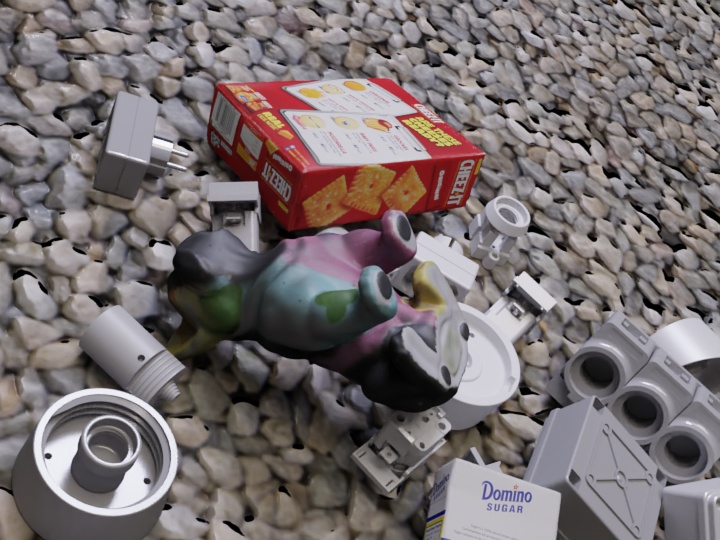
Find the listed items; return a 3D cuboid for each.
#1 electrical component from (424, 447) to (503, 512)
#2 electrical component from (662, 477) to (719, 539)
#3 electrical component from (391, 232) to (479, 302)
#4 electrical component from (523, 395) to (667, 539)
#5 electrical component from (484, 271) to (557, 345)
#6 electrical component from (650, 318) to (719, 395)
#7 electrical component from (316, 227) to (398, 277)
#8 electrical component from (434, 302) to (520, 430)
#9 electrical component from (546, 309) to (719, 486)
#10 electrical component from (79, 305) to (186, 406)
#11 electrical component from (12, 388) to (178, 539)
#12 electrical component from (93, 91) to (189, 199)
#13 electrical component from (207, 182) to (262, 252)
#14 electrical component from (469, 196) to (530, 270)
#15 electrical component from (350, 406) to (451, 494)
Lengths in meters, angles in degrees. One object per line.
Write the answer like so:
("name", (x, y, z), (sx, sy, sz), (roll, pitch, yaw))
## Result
("electrical component", (0.090, 0.189, 0.859), (0.064, 0.042, 0.081), (-8, 56, -35))
("electrical component", (0.315, 0.233, 0.910), (0.109, 0.056, 0.108), (-1, 87, -32))
("electrical component", (0.076, -0.007, 1.025), (0.066, 0.047, 0.076), (31, 43, -3))
("electrical component", (0.196, 0.181, 0.897), (0.108, 0.056, 0.108), (48, 41, -12))
("electrical component", (0.143, 0.043, 1.002), (0.042, 0.081, 0.064), (43, 72, 11))
("electrical component", (0.310, 0.094, 1.038), (0.099, 0.099, 0.064), (-4, 48, -34))
("electrical component", (0.000, 0.000, 0.976), (0.079, 0.043, 0.077), (-14, 60, -38))
("electrical component", (0.076, 0.087, 0.930), (0.108, 0.060, 0.108), (17, 45, -17))
("electrical component", (0.256, 0.123, 0.974), (0.150, 0.089, 0.062), (43, 23, 10))
("electrical component", (-0.168, 0.069, 0.812), (0.081, 0.043, 0.043), (42, 43, 9))
("electrical component", (-0.177, 0.132, 0.736), (0.108, 0.060, 0.108), (17, 45, -18))
("electrical component", (-0.189, -0.106, 0.956), (0.076, 0.047, 0.083), (16, 45, -18))
("electrical component", (-0.107, -0.039, 0.927), (0.042, 0.081, 0.063), (-3, 78, -2))
("electrical component", (0.141, -0.042, 1.090), (0.048, 0.055, 0.066), (17, 45, -17))
("electrical component", (0.037, 0.136, 0.860), (0.042, 0.063, 0.081), (44, 44, 14))
